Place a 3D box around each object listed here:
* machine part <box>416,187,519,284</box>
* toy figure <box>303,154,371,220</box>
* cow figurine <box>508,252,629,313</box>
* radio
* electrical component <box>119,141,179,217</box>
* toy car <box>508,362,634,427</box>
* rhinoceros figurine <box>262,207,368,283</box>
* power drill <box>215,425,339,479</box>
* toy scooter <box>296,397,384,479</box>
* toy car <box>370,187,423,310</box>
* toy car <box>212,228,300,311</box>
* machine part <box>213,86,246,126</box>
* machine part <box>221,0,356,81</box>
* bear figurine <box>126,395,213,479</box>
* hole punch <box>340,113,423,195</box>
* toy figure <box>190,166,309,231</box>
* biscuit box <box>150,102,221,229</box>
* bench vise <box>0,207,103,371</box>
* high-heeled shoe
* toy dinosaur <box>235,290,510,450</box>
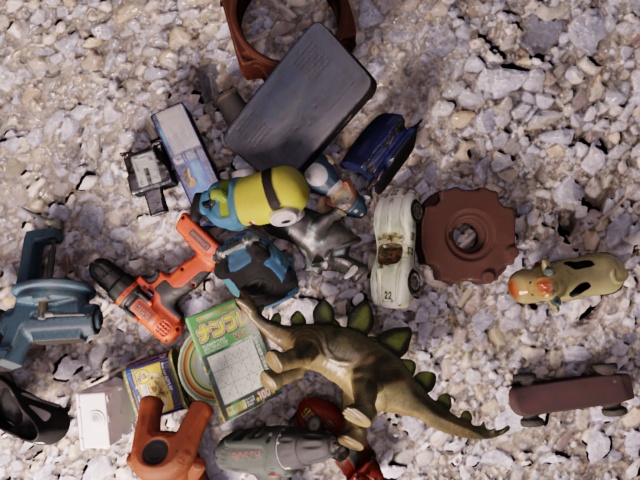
[{"bbox_3d":[0.246,-0.007,0.905,0.179,0.056,0.179,0,87,-2],"label":"machine part"},{"bbox_3d":[0.017,-0.090,0.900,0.154,0.064,0.058,43,42,0],"label":"toy figure"},{"bbox_3d":[0.402,0.067,0.874,0.195,0.127,0.085,-9,85,-5],"label":"cow figurine"},{"bbox_3d":[-0.028,-0.198,0.822,0.131,0.073,0.229,44,108,2],"label":"radio"},{"bbox_3d":[-0.276,-0.097,0.889,0.075,0.048,0.119,-21,89,-3],"label":"electrical component"},{"bbox_3d":[0.419,0.258,0.903,0.202,0.053,0.089,-9,77,1],"label":"toy car"},{"bbox_3d":[-0.002,-0.003,0.878,0.190,0.073,0.112,33,78,-8],"label":"rhinoceros figurine"},{"bbox_3d":[-0.052,0.382,0.823,0.232,0.086,0.207,-7,106,33],"label":"power drill"},{"bbox_3d":[0.034,0.328,0.843,0.184,0.135,0.075,45,88,1],"label":"toy scooter"},{"bbox_3d":[0.123,0.012,0.875,0.056,0.074,0.201,13,76,-44],"label":"toy car"},{"bbox_3d":[-0.108,0.036,0.860,0.109,0.161,0.103,-27,45,8],"label":"toy car"},{"bbox_3d":[-0.124,-0.194,0.906,0.084,0.039,0.139,-39,92,5],"label":"machine part"},{"bbox_3d":[-0.051,-0.363,0.892,0.201,0.087,0.201,-15,87,-3],"label":"machine part"},{"bbox_3d":[-0.215,0.341,0.835,0.120,0.195,0.132,1,53,11],"label":"bear figurine"},{"bbox_3d":[0.095,-0.149,0.879,0.092,0.115,0.142,39,86,7],"label":"hole punch"},{"bbox_3d":[-0.104,-0.060,0.795,0.180,0.082,0.089,-1,116,20],"label":"toy figure"},{"bbox_3d":[-0.205,-0.119,0.886,0.059,0.063,0.202,-25,90,-4],"label":"biscuit box"},{"bbox_3d":[-0.453,0.079,0.845,0.224,0.128,0.240,-8,67,6],"label":"bench vise"},{"bbox_3d":[-0.499,0.254,0.816,0.249,0.145,0.086,13,86,-4],"label":"high-heeled shoe"},{"bbox_3d":[0.075,0.205,0.822,0.471,0.105,0.198,35,48,2],"label":"toy dinosaur"}]
